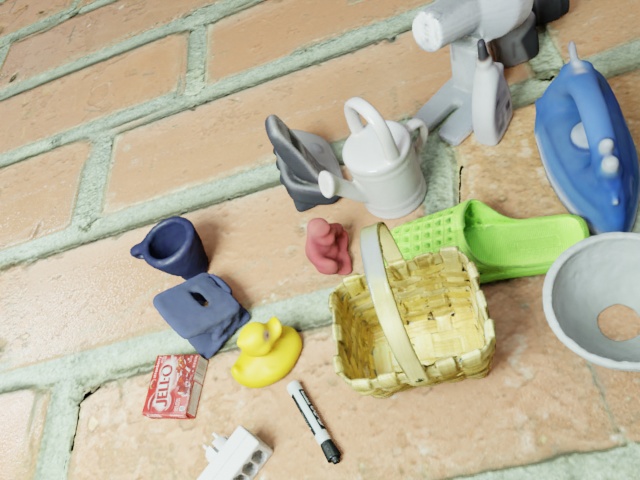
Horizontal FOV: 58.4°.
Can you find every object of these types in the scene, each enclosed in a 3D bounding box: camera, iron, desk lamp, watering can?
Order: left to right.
[{"bbox_3d":[0.079,-0.117,0.812,0.100,0.195,0.173,22,68,34],"label":"watering can"},{"bbox_3d":[0.220,-0.289,0.857,0.203,0.214,0.117,-46,52,-11],"label":"desk lamp"},{"bbox_3d":[0.337,-0.380,0.942,0.136,0.101,0.143,-15,53,14],"label":"camera"},{"bbox_3d":[0.351,-0.129,0.735,0.118,0.142,0.258,-13,53,15],"label":"iron"}]

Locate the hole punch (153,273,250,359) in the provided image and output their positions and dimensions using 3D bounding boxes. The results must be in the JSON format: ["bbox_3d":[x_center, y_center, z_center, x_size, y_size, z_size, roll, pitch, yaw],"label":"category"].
[{"bbox_3d":[-0.174,0.099,0.839,0.101,0.091,0.108,-46,52,-11],"label":"hole punch"}]

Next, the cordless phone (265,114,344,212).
[{"bbox_3d":[-0.037,-0.146,0.888,0.094,0.185,0.147,-25,51,6],"label":"cordless phone"}]

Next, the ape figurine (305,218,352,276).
[{"bbox_3d":[0.008,0.003,0.826,0.075,0.092,0.078,20,67,33],"label":"ape figurine"}]

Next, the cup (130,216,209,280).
[{"bbox_3d":[-0.231,0.027,0.911,0.117,0.095,0.091,-13,53,15],"label":"cup"}]

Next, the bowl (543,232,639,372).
[{"bbox_3d":[0.339,0.078,0.641,0.167,0.075,0.167,-11,54,16],"label":"bowl"}]

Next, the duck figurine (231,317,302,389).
[{"bbox_3d":[-0.082,0.145,0.770,0.104,0.086,0.077,-40,51,-6],"label":"duck figurine"}]

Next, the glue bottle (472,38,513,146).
[{"bbox_3d":[0.243,-0.219,0.824,0.037,0.174,0.078,19,67,33],"label":"glue bottle"}]
